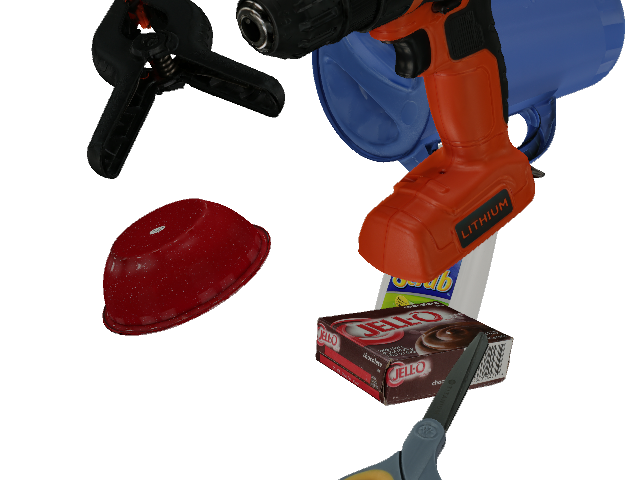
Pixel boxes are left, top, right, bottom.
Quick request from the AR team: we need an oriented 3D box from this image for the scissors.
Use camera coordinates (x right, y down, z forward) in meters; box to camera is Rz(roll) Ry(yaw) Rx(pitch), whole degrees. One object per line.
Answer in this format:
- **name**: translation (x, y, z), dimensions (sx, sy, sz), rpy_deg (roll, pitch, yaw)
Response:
- **scissors**: translation (0.070, 0.121, 0.582), dimensions (0.096, 0.016, 0.201), rpy_deg (25, 45, 35)

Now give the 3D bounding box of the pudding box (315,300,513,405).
- **pudding box**: translation (0.066, 0.078, 0.767), dimensions (0.113, 0.039, 0.090), rpy_deg (-4, 18, -32)

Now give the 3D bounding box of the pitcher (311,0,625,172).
- **pitcher**: translation (0.127, -0.141, 0.831), dimensions (0.242, 0.149, 0.145), rpy_deg (-18, 34, -34)

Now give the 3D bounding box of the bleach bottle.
- **bleach bottle**: translation (0.108, 0.003, 0.975), dimensions (0.103, 0.251, 0.067), rpy_deg (28, 36, 29)

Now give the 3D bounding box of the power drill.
- **power drill**: translation (0.046, -0.075, 0.514), dimensions (0.184, 0.187, 0.057), rpy_deg (-34, 43, -30)

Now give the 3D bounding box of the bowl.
- **bowl**: translation (-0.126, 0.011, 0.913), dimensions (0.162, 0.055, 0.162), rpy_deg (-21, 25, 10)

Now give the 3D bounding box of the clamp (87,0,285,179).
- **clamp**: translation (-0.090, -0.112, 0.671), dimensions (0.120, 0.171, 0.039), rpy_deg (-11, -42, -4)
